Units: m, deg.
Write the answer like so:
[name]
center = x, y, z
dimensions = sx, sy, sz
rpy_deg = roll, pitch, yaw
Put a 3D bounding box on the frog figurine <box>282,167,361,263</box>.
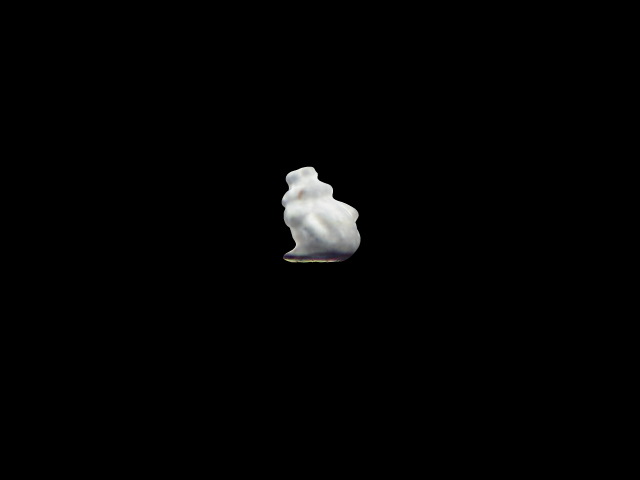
[frog figurine]
center = 0.003, -0.043, 0.850
dimensions = 0.137, 0.160, 0.122
rpy_deg = 1, -1, -28
